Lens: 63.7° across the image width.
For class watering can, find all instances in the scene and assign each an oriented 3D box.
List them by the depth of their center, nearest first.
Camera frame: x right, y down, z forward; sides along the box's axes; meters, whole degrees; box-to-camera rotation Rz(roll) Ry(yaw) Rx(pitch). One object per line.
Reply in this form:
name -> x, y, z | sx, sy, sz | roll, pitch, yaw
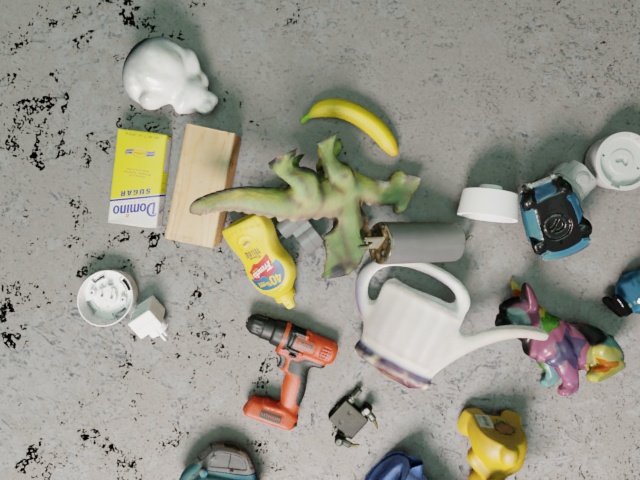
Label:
watering can -> 0.209, 0.170, 0.941 | 0.349, 0.103, 0.224 | 26, 91, 17

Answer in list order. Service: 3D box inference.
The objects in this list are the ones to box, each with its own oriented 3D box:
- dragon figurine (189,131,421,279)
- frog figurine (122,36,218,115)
dragon figurine -> 0.003, -0.046, 0.911 | 0.414, 0.121, 0.242 | -28, 95, -20
frog figurine -> -0.268, -0.282, 0.928 | 0.160, 0.121, 0.139 | 42, 72, 9
